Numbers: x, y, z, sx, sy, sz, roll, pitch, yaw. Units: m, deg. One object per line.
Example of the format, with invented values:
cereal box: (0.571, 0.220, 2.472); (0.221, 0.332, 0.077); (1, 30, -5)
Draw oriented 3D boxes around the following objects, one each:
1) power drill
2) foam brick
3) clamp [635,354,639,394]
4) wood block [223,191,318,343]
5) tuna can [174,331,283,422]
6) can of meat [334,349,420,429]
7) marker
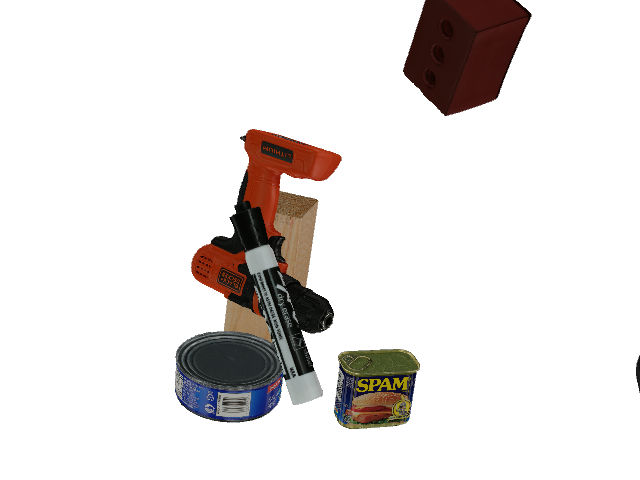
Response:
power drill: (-0.042, -0.012, 1.119); (0.185, 0.188, 0.057); (23, 8, 31)
foam brick: (0.099, -0.134, 0.732); (0.051, 0.053, 0.078); (-23, -31, -29)
clamp: (0.328, 0.096, 0.951); (0.171, 0.039, 0.120); (-32, 35, -25)
wood block: (-0.069, 0.043, 1.448); (0.090, 0.206, 0.090); (13, 22, 10)
tuna can: (-0.072, 0.107, 0.840); (0.086, 0.034, 0.086); (5, 24, -3)
can of meat: (0.070, 0.190, 1.360); (0.102, 0.084, 0.057); (-1, 24, -16)
marker: (-0.026, 0.035, 0.618); (0.020, 0.121, 0.020); (-19, -4, -1)
